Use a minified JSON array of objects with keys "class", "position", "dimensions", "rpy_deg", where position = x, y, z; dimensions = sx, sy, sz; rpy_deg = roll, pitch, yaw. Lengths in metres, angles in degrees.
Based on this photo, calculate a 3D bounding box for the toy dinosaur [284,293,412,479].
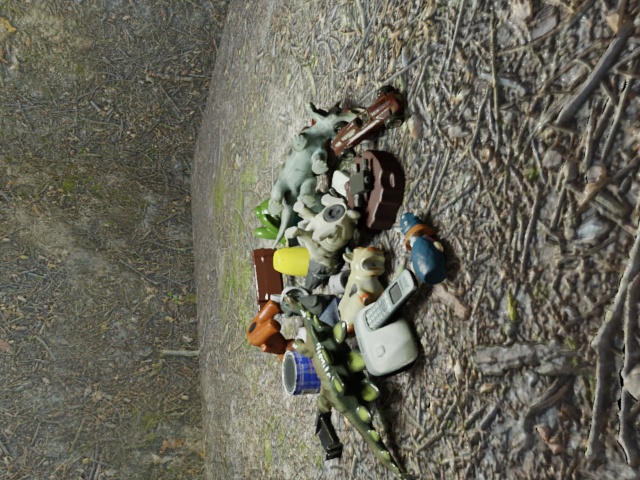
[{"class":"toy dinosaur","position":[0.048,0.292,1.104],"dimensions":[0.472,0.105,0.198],"rpy_deg":[55,158,21]}]

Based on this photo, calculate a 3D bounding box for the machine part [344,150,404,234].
[{"class":"machine part","position":[0.111,-0.103,1.138],"dimensions":[0.179,0.056,0.179],"rpy_deg":[-177,90,-67]}]

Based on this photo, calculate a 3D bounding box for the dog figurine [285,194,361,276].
[{"class":"dog figurine","position":[0.035,0.004,1.182],"dimensions":[0.173,0.190,0.121],"rpy_deg":[4,56,35]}]

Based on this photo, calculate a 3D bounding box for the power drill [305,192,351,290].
[{"class":"power drill","position":[-0.003,-0.004,1.379],"dimensions":[0.232,0.086,0.207],"rpy_deg":[129,143,-53]}]

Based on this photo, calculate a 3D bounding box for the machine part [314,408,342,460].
[{"class":"machine part","position":[0.015,0.475,1.330],"dimensions":[0.139,0.039,0.084],"rpy_deg":[-122,45,-57]}]

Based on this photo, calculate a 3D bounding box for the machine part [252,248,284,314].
[{"class":"machine part","position":[-0.162,0.132,1.691],"dimensions":[0.201,0.087,0.201],"rpy_deg":[111,152,-76]}]

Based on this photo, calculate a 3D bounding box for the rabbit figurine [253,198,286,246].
[{"class":"rabbit figurine","position":[-0.114,-0.050,1.601],"dimensions":[0.170,0.159,0.121],"rpy_deg":[55,129,35]}]

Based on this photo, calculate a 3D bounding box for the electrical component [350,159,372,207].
[{"class":"electrical component","position":[0.085,-0.116,1.104],"dimensions":[0.063,0.021,0.094],"rpy_deg":[162,110,-64]}]

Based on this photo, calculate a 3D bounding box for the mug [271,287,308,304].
[{"class":"mug","position":[-0.088,0.171,1.544],"dimensions":[0.107,0.110,0.080],"rpy_deg":[-179,90,-81]}]

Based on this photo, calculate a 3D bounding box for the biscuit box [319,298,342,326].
[{"class":"biscuit box","position":[0.033,0.208,1.288],"dimensions":[0.202,0.059,0.063],"rpy_deg":[122,146,-51]}]

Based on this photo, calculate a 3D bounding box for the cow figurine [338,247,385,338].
[{"class":"cow figurine","position":[0.091,0.098,1.134],"dimensions":[0.127,0.085,0.194],"rpy_deg":[56,139,47]}]

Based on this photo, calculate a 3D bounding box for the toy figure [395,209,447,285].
[{"class":"toy figure","position":[0.179,0.011,0.951],"dimensions":[0.155,0.064,0.057],"rpy_deg":[-103,-11,-45]}]

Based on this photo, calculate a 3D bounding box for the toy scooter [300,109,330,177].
[{"class":"toy scooter","position":[-0.021,-0.259,1.462],"dimensions":[0.135,0.075,0.183],"rpy_deg":[-173,89,-69]}]

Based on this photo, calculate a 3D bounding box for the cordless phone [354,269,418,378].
[{"class":"cordless phone","position":[0.145,0.154,0.990],"dimensions":[0.184,0.089,0.147],"rpy_deg":[120,147,-41]}]

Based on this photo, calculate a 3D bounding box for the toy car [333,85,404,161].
[{"class":"toy car","position":[0.094,-0.245,1.136],"dimensions":[0.202,0.053,0.089],"rpy_deg":[-29,63,39]}]

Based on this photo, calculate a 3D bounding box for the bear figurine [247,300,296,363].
[{"class":"bear figurine","position":[-0.099,0.278,1.482],"dimensions":[0.132,0.195,0.120],"rpy_deg":[-46,21,23]}]

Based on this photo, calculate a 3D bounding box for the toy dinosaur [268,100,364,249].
[{"class":"toy dinosaur","position":[-0.042,-0.179,1.330],"dimensions":[0.404,0.131,0.192],"rpy_deg":[-57,9,32]}]

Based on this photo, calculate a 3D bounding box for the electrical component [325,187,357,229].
[{"class":"electrical component","position":[0.051,-0.066,1.236],"dimensions":[0.045,0.102,0.078],"rpy_deg":[-37,23,11]}]

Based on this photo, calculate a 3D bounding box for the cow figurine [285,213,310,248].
[{"class":"cow figurine","position":[-0.052,-0.059,1.485],"dimensions":[0.068,0.098,0.167],"rpy_deg":[180,93,-75]}]

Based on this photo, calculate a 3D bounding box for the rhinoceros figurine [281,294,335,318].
[{"class":"rhinoceros figurine","position":[-0.036,0.176,1.397],"dimensions":[0.190,0.112,0.073],"rpy_deg":[-9,81,60]}]
